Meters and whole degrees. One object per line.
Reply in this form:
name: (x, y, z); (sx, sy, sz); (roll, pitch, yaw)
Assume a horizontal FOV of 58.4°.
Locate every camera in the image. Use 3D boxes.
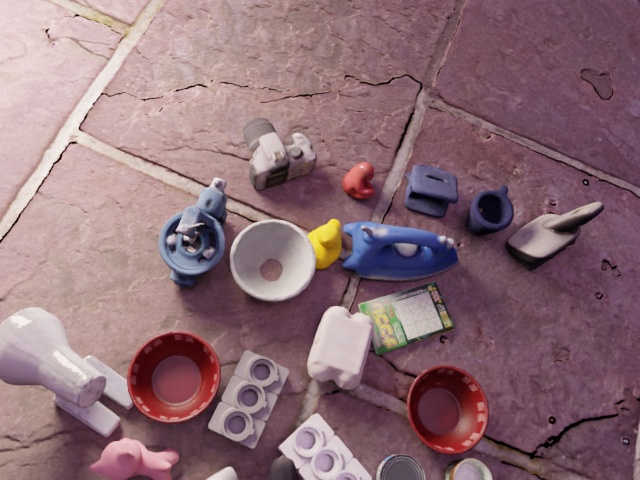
camera: (-0.094, -0.197, 1.204); (0.143, 0.100, 0.136); (-21, 74, -17)

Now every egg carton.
egg carton: (0.040, 0.204, 1.093); (0.107, 0.069, 0.150); (18, 67, -3)

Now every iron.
iron: (0.180, 0.011, 1.153); (0.258, 0.141, 0.118); (5, 69, -8)

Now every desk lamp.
desk lamp: (-0.408, 0.217, 0.929); (0.203, 0.213, 0.118); (32, 67, 3)

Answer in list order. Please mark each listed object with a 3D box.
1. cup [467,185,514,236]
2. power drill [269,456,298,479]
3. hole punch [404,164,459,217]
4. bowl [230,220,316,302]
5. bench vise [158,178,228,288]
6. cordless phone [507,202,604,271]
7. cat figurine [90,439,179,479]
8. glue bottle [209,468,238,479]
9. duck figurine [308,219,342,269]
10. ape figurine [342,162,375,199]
cup: (0.362, -0.059, 1.238); (0.091, 0.095, 0.118); (31, 67, 3)
power drill: (-0.063, 0.462, 0.901); (0.076, 0.208, 0.229); (-2, 70, -11)
hole punch: (0.242, -0.117, 1.240); (0.108, 0.091, 0.101); (15, 68, -4)
bowl: (-0.094, 0.049, 1.125); (0.167, 0.074, 0.167); (4, 69, -9)
bench vise: (-0.233, -0.035, 1.053); (0.121, 0.219, 0.207); (3, 69, -9)
cordless phone: (0.494, -0.021, 1.199); (0.148, 0.185, 0.094); (-34, 78, -20)
cat figurine: (-0.303, 0.366, 0.943); (0.128, 0.117, 0.067); (13, 68, -5)
glue bottle: (-0.169, 0.401, 0.924); (0.078, 0.173, 0.037); (-26, 76, -18)
duck figurine: (0.011, 0.004, 1.155); (0.077, 0.086, 0.105); (29, 67, 2)
ape figurine: (0.090, -0.133, 1.218); (0.076, 0.092, 0.078); (5, 69, -8)
